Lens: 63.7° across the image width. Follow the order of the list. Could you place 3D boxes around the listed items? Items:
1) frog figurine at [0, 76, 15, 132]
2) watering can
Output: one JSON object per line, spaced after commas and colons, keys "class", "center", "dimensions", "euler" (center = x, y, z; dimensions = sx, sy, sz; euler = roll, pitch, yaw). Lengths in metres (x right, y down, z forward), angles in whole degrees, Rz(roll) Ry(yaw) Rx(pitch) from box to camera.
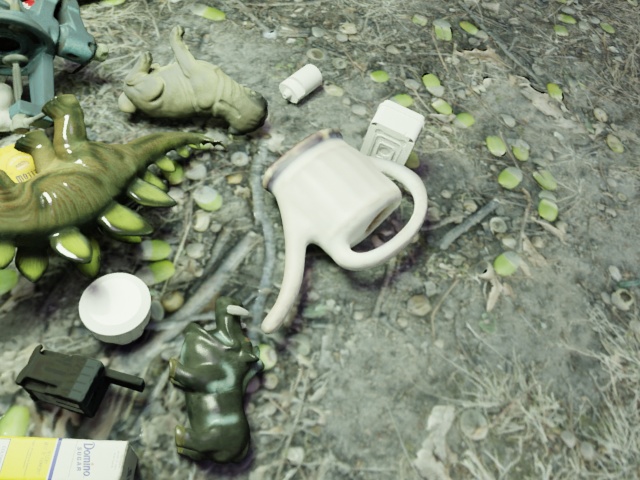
{"class": "frog figurine", "center": [-0.518, -0.228, 0.768], "dimensions": [0.121, 0.157, 0.140], "euler": [-23, 27, 32]}
{"class": "watering can", "center": [0.002, -0.037, 0.736], "dimensions": [0.352, 0.227, 0.101], "euler": [-34, -21, -29]}
